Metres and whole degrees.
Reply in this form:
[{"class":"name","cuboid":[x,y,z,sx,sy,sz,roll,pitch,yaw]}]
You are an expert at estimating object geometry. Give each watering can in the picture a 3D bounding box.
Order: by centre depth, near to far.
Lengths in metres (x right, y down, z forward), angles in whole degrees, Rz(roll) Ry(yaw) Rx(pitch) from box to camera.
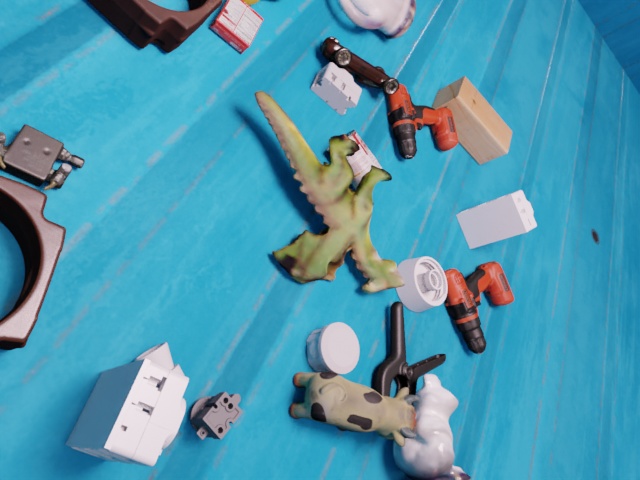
[{"class":"watering can","cuboid":[0.130,-0.614,1.211,0.222,0.355,0.103,28,-33,-30]}]

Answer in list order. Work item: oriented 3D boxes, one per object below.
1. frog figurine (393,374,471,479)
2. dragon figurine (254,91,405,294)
[{"class":"frog figurine","cuboid":[0.176,0.310,0.859,0.122,0.161,0.136,-9,-12,4]},{"class":"dragon figurine","cuboid":[0.003,-0.044,0.884,0.406,0.247,0.121,35,-28,-23]}]
